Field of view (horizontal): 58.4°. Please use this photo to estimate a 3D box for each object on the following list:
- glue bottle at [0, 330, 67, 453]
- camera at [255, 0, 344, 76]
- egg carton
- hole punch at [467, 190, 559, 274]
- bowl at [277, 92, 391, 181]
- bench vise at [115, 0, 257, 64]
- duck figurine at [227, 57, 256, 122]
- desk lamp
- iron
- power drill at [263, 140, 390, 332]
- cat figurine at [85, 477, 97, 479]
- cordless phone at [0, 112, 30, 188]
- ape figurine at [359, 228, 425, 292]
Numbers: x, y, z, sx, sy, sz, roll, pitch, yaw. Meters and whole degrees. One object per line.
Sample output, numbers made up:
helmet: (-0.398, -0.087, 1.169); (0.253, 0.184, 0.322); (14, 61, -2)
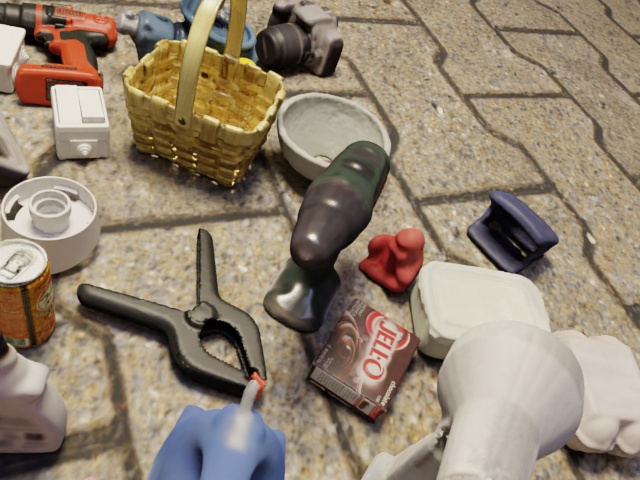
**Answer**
glue bottle: (-0.239, 0.115, 0.438); (0.078, 0.173, 0.037); (8, 48, -14)
camera: (-0.047, -0.351, 0.969); (0.137, 0.101, 0.143); (-25, 63, -36)
egg carton: (0.324, 0.178, 0.671); (0.107, 0.069, 0.150); (10, 48, -13)
hole punch: (0.283, -0.023, 0.816); (0.101, 0.091, 0.108); (-23, 62, -35)
bowl: (0.012, -0.131, 0.818); (0.168, 0.074, 0.167); (11, 48, -12)
bench vise: (-0.170, -0.318, 0.811); (0.208, 0.219, 0.121); (-27, 64, -36)
duck figurine: (-0.118, -0.222, 0.839); (0.077, 0.086, 0.104); (18, 47, -6)
desk lamp: (0.117, 0.191, 0.480); (0.118, 0.213, 0.204); (35, 47, 11)
iron: (-0.088, 0.233, 0.414); (0.119, 0.141, 0.258); (18, 47, -5)
power drill: (0.006, 0.002, 0.606); (0.075, 0.208, 0.230); (26, 46, 3)
cat figurine: (-0.197, 0.231, 0.391); (0.067, 0.117, 0.128); (41, 49, 17)
cordless phone: (-0.381, -0.156, 0.611); (0.094, 0.185, 0.147); (-23, 62, -35)
ape figurine: (0.099, 0.018, 0.709); (0.076, 0.092, 0.077); (3, 50, -19)
